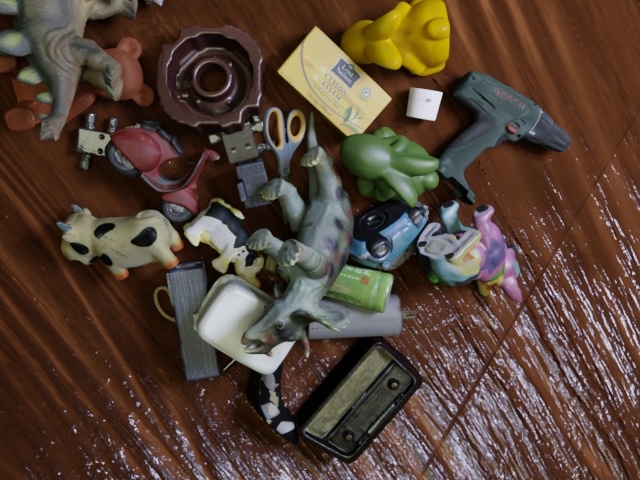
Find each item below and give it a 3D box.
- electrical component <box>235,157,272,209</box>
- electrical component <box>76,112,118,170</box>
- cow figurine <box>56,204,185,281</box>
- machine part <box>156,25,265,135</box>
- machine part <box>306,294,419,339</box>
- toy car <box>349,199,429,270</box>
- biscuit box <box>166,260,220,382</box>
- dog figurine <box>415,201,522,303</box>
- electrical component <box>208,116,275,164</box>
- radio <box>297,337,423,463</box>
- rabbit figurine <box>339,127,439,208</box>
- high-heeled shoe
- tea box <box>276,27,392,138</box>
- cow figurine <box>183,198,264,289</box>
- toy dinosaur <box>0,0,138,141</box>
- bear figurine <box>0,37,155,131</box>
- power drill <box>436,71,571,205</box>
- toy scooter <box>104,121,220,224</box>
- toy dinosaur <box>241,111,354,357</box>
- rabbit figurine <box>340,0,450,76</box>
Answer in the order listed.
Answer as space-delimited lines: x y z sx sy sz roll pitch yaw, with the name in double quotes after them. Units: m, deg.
-0.109 -0.092 0.877 0.048 0.119 0.074 -14 101 -3 "electrical component"
-0.363 -0.159 0.880 0.063 0.021 0.094 11 100 -10 "electrical component"
-0.335 -0.003 0.874 0.195 0.085 0.127 -10 123 15 "cow figurine"
-0.169 -0.249 0.845 0.179 0.056 0.179 0 84 -1 "machine part"
0.058 0.137 0.969 0.243 0.079 0.079 0 102 -7 "machine part"
0.117 -0.004 0.941 0.162 0.109 0.102 -35 128 -12 "toy car"
-0.216 0.140 0.927 0.063 0.059 0.202 -7 102 -9 "biscuit box"
0.273 0.048 0.938 0.191 0.109 0.219 -51 123 -26 "dog figurine"
-0.134 -0.173 0.895 0.102 0.045 0.078 -21 118 -1 "electrical component"
0.074 0.295 1.007 0.131 0.073 0.229 39 96 -12 "radio"
0.103 -0.111 0.852 0.170 0.159 0.121 9 112 -51 "rabbit figurine"
-0.072 0.252 0.988 0.145 0.086 0.248 -41 114 -15 "high-heeled shoe"
0.021 -0.251 0.884 0.169 0.068 0.098 39 96 -12 "tea box"
-0.146 0.010 0.924 0.098 0.068 0.167 -45 105 -2 "cow figurine"
-0.357 -0.347 0.740 0.198 0.105 0.471 8 70 -20 "toy dinosaur"
-0.364 -0.238 0.811 0.196 0.132 0.120 -7 108 1 "bear figurine"
0.298 -0.162 0.932 0.232 0.086 0.207 37 99 -12 "power drill"
-0.245 -0.127 0.873 0.135 0.075 0.183 -41 110 5 "toy scooter"
-0.005 -0.007 0.853 0.192 0.131 0.405 49 49 -41 "toy dinosaur"
0.116 -0.312 0.854 0.173 0.162 0.121 0 116 11 "rabbit figurine"
